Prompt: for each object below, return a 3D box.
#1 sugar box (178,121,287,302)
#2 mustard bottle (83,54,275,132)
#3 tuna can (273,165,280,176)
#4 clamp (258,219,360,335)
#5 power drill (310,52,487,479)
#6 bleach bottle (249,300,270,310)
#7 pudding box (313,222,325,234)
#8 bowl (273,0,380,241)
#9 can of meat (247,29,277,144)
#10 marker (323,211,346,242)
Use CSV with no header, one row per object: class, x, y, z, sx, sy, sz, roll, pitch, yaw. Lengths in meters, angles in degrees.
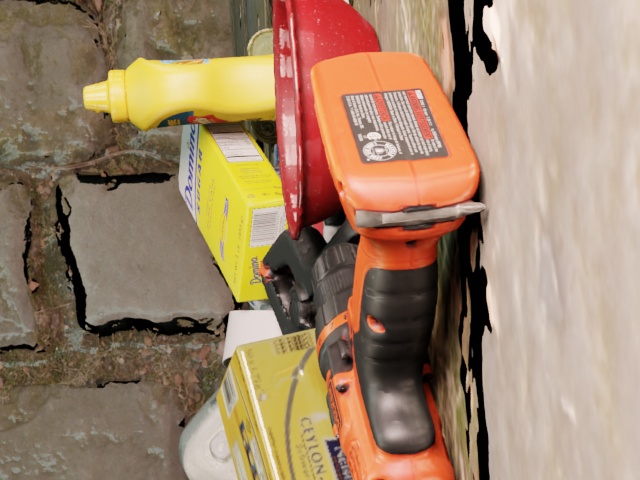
sugar box,-0.073,-0.037,0.876,0.176,0.048,0.093,-127,38,-48
mustard bottle,-0.089,-0.117,0.841,0.096,0.191,0.058,-141,47,-82
tuna can,-0.045,-0.046,0.976,0.086,0.086,0.034,144,120,-83
clamp,0.001,0.035,0.715,0.210,0.036,0.164,-133,41,-61
power drill,0.027,0.012,0.497,0.184,0.057,0.188,-107,12,-50
bleach bottle,-0.053,0.034,1.070,0.251,0.068,0.102,143,110,-79
pudding box,-0.006,0.001,0.861,0.113,0.039,0.090,-128,37,-73
bowl,0.005,-0.082,0.637,0.162,0.055,0.162,176,90,-84
can of meat,-0.037,-0.140,0.986,0.084,0.057,0.102,-126,34,-83
marker,0.012,0.020,0.799,0.020,0.020,0.121,-119,26,-76
